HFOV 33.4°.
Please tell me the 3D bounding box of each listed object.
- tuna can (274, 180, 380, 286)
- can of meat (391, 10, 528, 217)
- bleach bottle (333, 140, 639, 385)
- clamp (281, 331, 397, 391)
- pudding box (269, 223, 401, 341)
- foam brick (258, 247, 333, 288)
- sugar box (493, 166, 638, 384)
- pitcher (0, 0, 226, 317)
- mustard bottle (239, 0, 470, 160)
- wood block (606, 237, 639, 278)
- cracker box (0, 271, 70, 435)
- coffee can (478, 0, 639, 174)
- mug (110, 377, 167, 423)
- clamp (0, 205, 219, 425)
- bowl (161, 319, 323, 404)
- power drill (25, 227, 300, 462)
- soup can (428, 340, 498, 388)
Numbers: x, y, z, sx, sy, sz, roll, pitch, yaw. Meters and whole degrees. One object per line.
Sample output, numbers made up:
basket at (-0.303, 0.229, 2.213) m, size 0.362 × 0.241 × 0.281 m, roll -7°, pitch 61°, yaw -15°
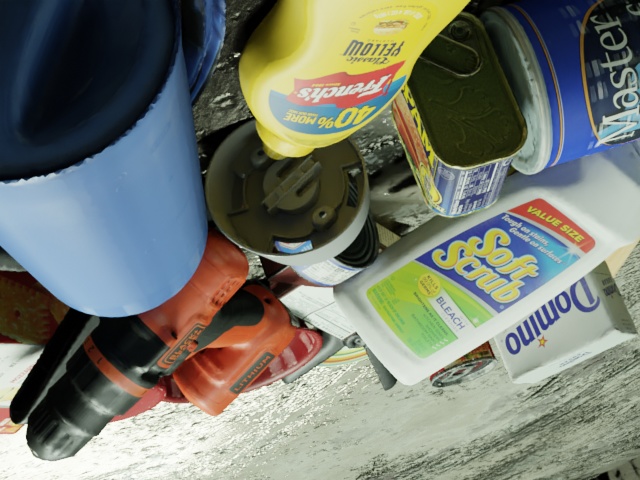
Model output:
tuna can at (0.001, -0.011, 0.750) m, size 0.034 × 0.086 × 0.085 m, roll -33°, pitch 154°, yaw 32°
can of meat at (0.081, -0.074, 0.653) m, size 0.057 × 0.102 × 0.084 m, roll -17°, pitch 159°, yaw -6°
bleach bottle at (0.132, -0.002, 0.740) m, size 0.251 × 0.102 × 0.068 m, roll -38°, pitch 180°, yaw 27°
clamp at (0.043, 0.089, 1.015) m, size 0.120 × 0.039 × 0.172 m, roll 8°, pitch 136°, yaw -24°
pudding box at (0.025, 0.034, 0.899) m, size 0.089 × 0.039 × 0.114 m, roll 29°, pitch 133°, yaw -35°
foam brick at (-0.005, 0.001, 0.815) m, size 0.051 × 0.053 × 0.078 m, roll -35°, pitch 153°, yaw 32°
sugar box at (0.156, 0.009, 0.798) m, size 0.093 × 0.176 × 0.048 m, roll -33°, pitch 153°, yaw 31°
pitcher at (-0.114, -0.051, 0.538) m, size 0.149 × 0.145 × 0.243 m, roll -5°, pitch 160°, yaw -1°
mustard bottle at (0.008, -0.103, 0.584) m, size 0.096 × 0.058 × 0.192 m, roll -5°, pitch 154°, yaw -28°
wood block at (0.204, 0.001, 0.928) m, size 0.090 × 0.091 × 0.206 m, roll -16°, pitch 157°, yaw -8°
cracker box at (-0.279, 0.080, 0.760) m, size 0.213 × 0.072 × 0.164 m, roll 7°, pitch 144°, yaw -45°
coffee can at (0.177, -0.108, 0.645) m, size 0.140 × 0.103 × 0.103 m, roll -17°, pitch 157°, yaw -6°
mug at (-0.173, 0.104, 0.881) m, size 0.093 × 0.081 × 0.117 m, roll -16°, pitch 157°, yaw -8°
clamp at (-0.143, 0.029, 0.715) m, size 0.209 × 0.036 × 0.164 m, roll -24°, pitch 133°, yaw -25°
bowl at (-0.081, 0.091, 0.956) m, size 0.162 × 0.055 × 0.162 m, roll -16°, pitch 157°, yaw -7°
power drill at (-0.098, 0.081, 0.734) m, size 0.184 × 0.057 × 0.187 m, roll -45°, pitch 163°, yaw 4°
soup can at (0.123, 0.084, 1.039) m, size 0.068 × 0.102 × 0.068 m, roll -16°, pitch 157°, yaw -7°
